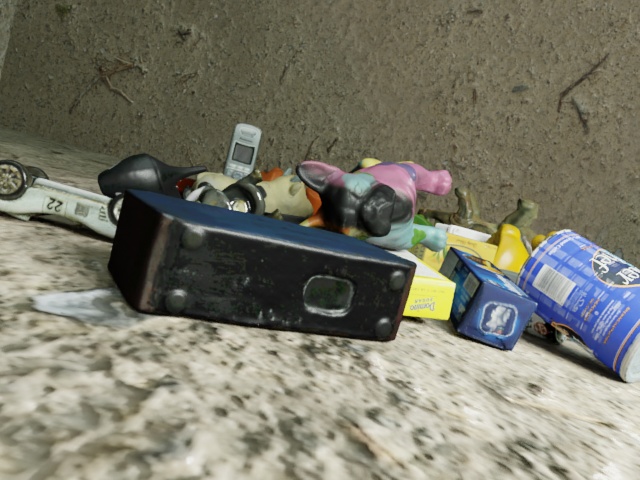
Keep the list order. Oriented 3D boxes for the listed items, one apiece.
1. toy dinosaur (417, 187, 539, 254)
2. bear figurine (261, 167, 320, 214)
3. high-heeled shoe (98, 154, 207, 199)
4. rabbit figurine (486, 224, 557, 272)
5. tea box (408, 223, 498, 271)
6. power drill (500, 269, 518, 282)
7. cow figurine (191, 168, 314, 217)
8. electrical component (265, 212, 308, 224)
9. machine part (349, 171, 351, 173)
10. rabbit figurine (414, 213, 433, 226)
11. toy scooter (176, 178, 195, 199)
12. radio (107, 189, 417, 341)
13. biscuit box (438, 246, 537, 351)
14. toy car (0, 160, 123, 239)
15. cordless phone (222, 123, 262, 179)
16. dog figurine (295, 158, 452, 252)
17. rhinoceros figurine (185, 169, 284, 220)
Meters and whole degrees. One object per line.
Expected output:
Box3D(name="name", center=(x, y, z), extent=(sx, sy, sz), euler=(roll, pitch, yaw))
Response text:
Box3D(name="toy dinosaur", center=(0.397, 0.011, 1.131), extent=(0.472, 0.198, 0.105), euler=(19, 5, 40))
Box3D(name="bear figurine", center=(-0.064, -0.087, 1.035), extent=(0.196, 0.132, 0.120), euler=(47, 23, 26))
Box3D(name="high-heeled shoe", center=(-0.251, -0.057, 0.719), extent=(0.145, 0.086, 0.249), euler=(-19, -1, -39))
Box3D(name="rabbit figurine", center=(0.370, 0.059, 0.958), extent=(0.173, 0.162, 0.122), euler=(33, -6, 2))
Box3D(name="tea box", center=(0.199, 0.035, 0.861), extent=(0.169, 0.098, 0.068), euler=(10, 7, -38))
Box3D(name="power drill", center=(0.364, 0.080, 0.790), extent=(0.232, 0.086, 0.207), euler=(12, -4, 1))
Box3D(name="cow figurine", center=(-0.101, -0.057, 0.827), extent=(0.195, 0.127, 0.086), euler=(10, 9, -24))
Box3D(name="electrical component", center=(-0.026, -0.004, 0.762), extent=(0.134, 0.058, 0.115), euler=(8, 2, -27))
Box3D(name="machine part", center=(0.080, -0.062, 1.152), extent=(0.056, 0.179, 0.179), euler=(23, 9, 36))
Box3D(name="rabbit figurine", center=(0.214, 0.007, 1.138), extent=(0.159, 0.121, 0.170), euler=(10, -12, 24))
Box3D(name="toy scooter", center=(-0.228, -0.082, 1.025), extent=(0.135, 0.075, 0.184), euler=(14, 2, -17))
Box3D(name="radio", center=(-0.043, 0.022, 0.441), extent=(0.229, 0.073, 0.131), euler=(10, 7, -29))
Box3D(name="biscuit box", center=(0.181, 0.060, 0.620), extent=(0.063, 0.059, 0.203), euler=(23, 11, 0))
Box3D(name="toy car", center=(-0.253, -0.036, 0.557), extent=(0.202, 0.056, 0.073), euler=(16, -1, -11))
Box3D(name="cordless phone", center=(-0.105, -0.096, 0.914), extent=(0.146, 0.184, 0.089), euler=(14, 0, -14))
Box3D(name="dog figurine", center=(0.044, -0.045, 0.632), extent=(0.219, 0.108, 0.192), euler=(0, 13, -39))
Box3D(name="rhinoceros figurine", center=(-0.106, -0.028, 0.616), extent=(0.112, 0.073, 0.190), euler=(-24, 0, -10))
